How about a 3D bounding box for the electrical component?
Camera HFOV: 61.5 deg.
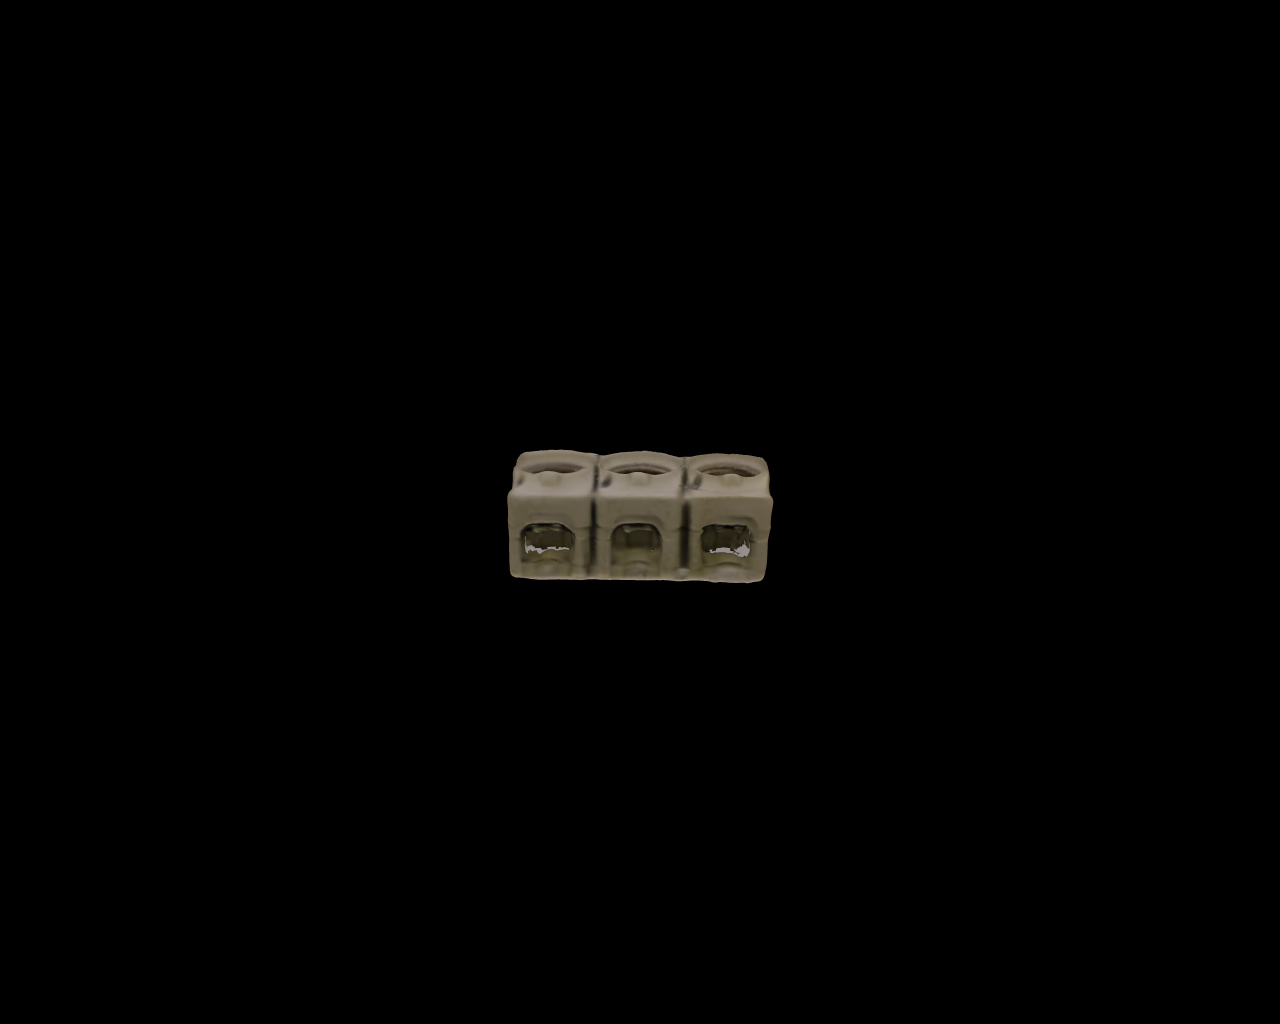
[{"bbox_3d":[0.001,-0.003,0.650,0.150,0.061,0.090,1,20,2],"label":"electrical component"}]
